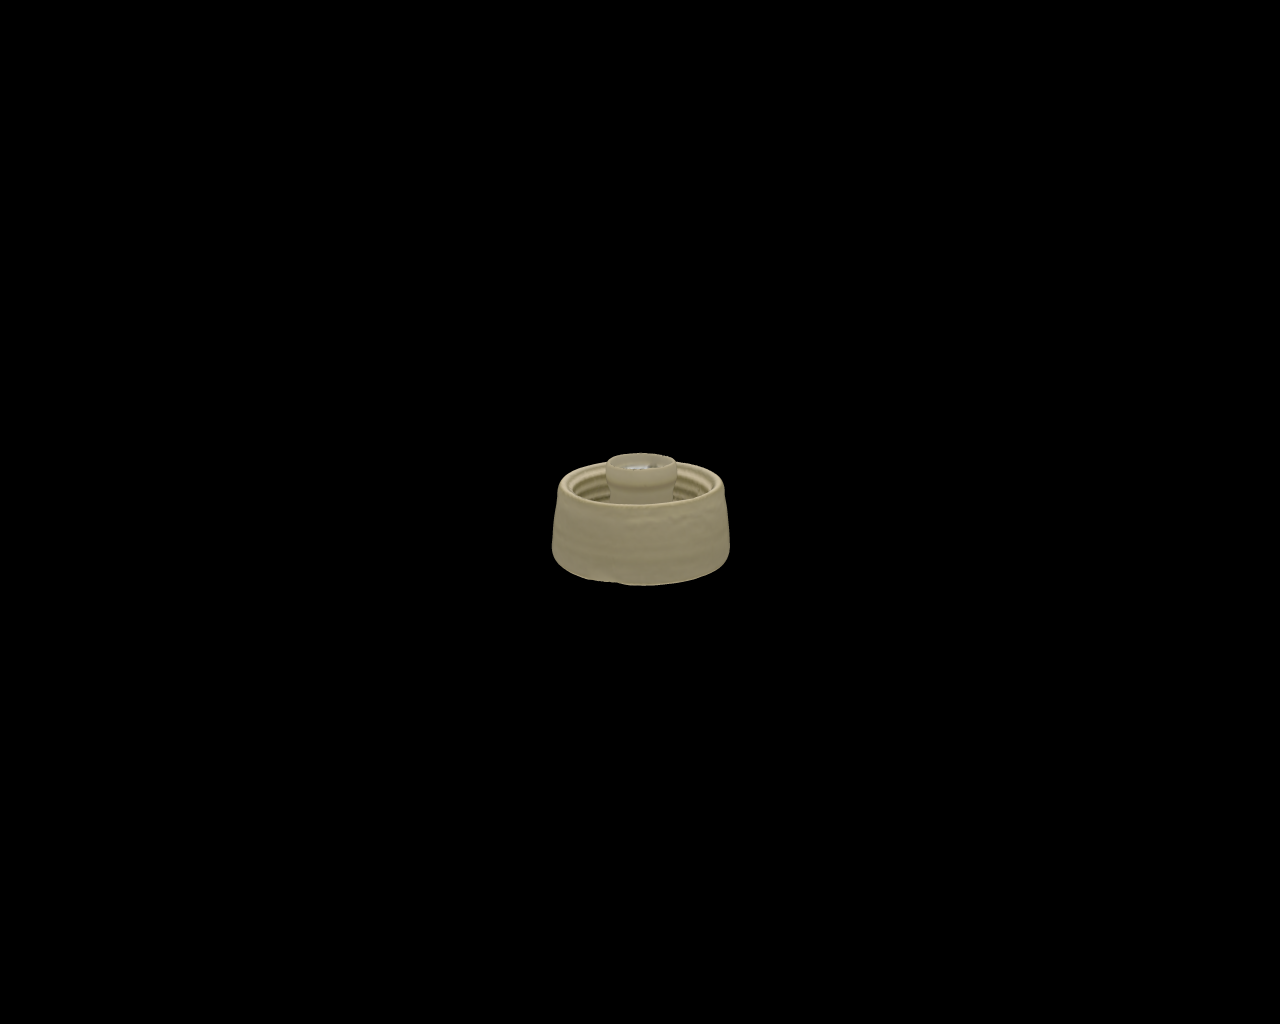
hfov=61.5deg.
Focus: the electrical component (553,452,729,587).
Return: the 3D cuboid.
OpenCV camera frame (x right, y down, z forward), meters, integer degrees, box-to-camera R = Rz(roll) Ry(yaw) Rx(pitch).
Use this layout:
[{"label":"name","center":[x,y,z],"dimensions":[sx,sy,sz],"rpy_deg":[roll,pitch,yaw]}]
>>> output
[{"label":"electrical component","center":[0.001,-0.003,0.650],"dimensions":[0.108,0.060,0.108],"rpy_deg":[0,18,0]}]
